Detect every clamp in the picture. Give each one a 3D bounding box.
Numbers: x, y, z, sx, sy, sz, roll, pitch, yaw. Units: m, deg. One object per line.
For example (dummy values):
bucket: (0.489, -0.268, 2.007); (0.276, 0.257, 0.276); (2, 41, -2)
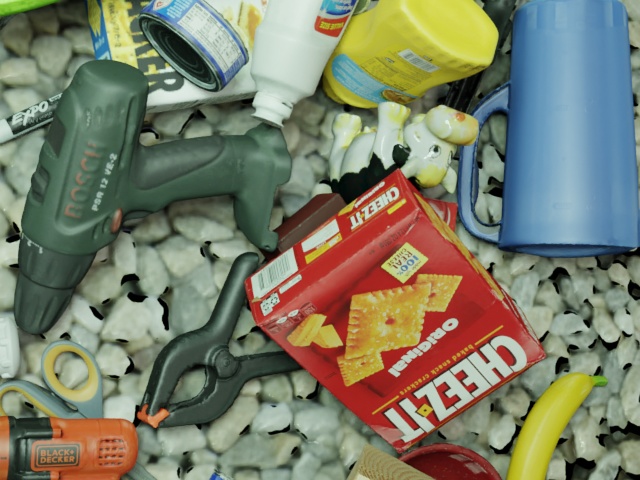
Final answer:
clamp: (-0.078, 0.107, 0.921); (0.120, 0.039, 0.171); (46, 72, -13)
clamp: (0.156, -0.194, 0.979); (0.036, 0.165, 0.210); (23, 70, 2)

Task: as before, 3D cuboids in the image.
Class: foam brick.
foam brick: (-0.006, 0.001, 0.945); (0.078, 0.051, 0.053); (-40, 104, -19)

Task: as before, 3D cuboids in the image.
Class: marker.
marker: (-0.235, -0.098, 0.864); (0.121, 0.020, 0.020); (-29, 101, -21)

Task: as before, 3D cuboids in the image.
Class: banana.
banana: (0.223, 0.205, 1.050); (0.069, 0.037, 0.197); (36, 76, -17)

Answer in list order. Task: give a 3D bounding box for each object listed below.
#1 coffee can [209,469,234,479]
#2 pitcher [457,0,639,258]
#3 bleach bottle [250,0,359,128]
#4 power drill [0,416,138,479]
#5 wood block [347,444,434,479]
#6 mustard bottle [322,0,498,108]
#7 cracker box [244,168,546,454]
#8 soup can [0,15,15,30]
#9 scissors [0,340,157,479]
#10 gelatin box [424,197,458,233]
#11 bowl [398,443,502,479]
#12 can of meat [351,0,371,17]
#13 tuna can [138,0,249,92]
coffee can: (-0.077, 0.276, 0.882); (0.102, 0.103, 0.140); (33, 76, -20)
pitcher: (0.227, -0.104, 1.016); (0.149, 0.145, 0.243); (5, 83, -37)
bleach bottle: (0.003, -0.209, 0.845); (0.068, 0.102, 0.251); (19, 88, 19)
power drill: (-0.236, 0.230, 0.830); (0.184, 0.057, 0.188); (2, 94, -19)
wood block: (0.027, 0.288, 0.884); (0.091, 0.090, 0.206); (27, 98, 4)
mustard bottle: (0.056, -0.154, 0.898); (0.096, 0.192, 0.058); (25, 69, -23)
cracker box: (0.067, 0.068, 0.900); (0.164, 0.072, 0.213); (-36, 124, 13)
soup can: (-0.270, -0.217, 0.824); (0.102, 0.069, 0.068); (43, 73, -17)
scissors: (-0.171, 0.155, 0.889); (0.201, 0.016, 0.096); (30, 82, -20)
gelatin box: (0.088, 0.003, 0.998); (0.073, 0.030, 0.089); (9, 86, -24)
bowl: (0.096, 0.264, 0.983); (0.161, 0.055, 0.162); (0, 90, -23)
can of meat: (-0.006, -0.236, 0.931); (0.057, 0.084, 0.102); (-17, 96, -23)
tuna can: (-0.097, -0.153, 0.815); (0.086, 0.086, 0.033); (44, 76, -17)
